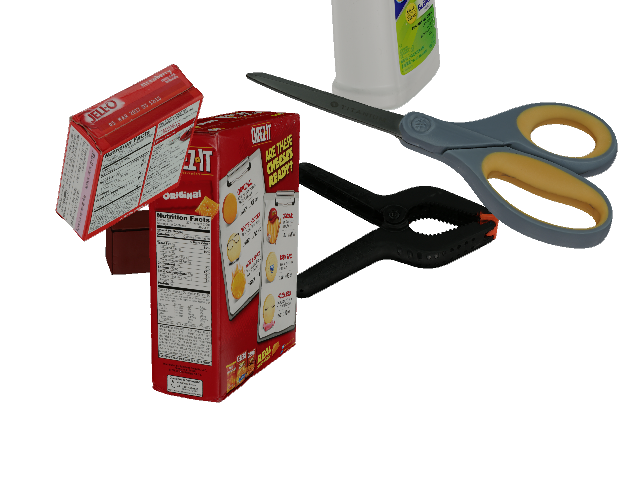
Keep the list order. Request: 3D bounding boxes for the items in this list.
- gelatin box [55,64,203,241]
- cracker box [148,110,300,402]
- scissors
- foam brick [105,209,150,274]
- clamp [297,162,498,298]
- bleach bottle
[{"bbox_3d":[-0.108,-0.049,0.597,0.073,0.030,0.089,-36,-17,-34],"label":"gelatin box"},{"bbox_3d":[-0.078,0.006,0.888,0.072,0.214,0.164,5,13,20],"label":"cracker box"},{"bbox_3d":[0.068,-0.064,0.560,0.202,0.096,0.016,33,-33,18],"label":"scissors"},{"bbox_3d":[-0.185,0.000,1.124,0.078,0.051,0.053,-4,23,-18],"label":"foam brick"},{"bbox_3d":[0.065,-0.006,1.033,0.210,0.164,0.036,5,-39,6],"label":"clamp"},{"bbox_3d":[0.042,-0.232,0.808,0.068,0.251,0.102,13,38,29],"label":"bleach bottle"}]
